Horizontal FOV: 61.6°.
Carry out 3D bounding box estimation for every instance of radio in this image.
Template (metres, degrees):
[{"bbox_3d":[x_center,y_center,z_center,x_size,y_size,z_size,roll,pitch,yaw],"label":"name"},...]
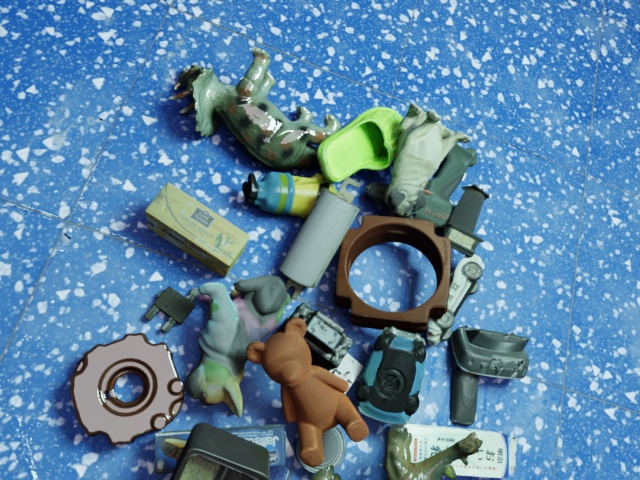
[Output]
[{"bbox_3d":[-0.167,0.394,0.783,0.131,0.073,0.229,23,102,-9],"label":"radio"}]

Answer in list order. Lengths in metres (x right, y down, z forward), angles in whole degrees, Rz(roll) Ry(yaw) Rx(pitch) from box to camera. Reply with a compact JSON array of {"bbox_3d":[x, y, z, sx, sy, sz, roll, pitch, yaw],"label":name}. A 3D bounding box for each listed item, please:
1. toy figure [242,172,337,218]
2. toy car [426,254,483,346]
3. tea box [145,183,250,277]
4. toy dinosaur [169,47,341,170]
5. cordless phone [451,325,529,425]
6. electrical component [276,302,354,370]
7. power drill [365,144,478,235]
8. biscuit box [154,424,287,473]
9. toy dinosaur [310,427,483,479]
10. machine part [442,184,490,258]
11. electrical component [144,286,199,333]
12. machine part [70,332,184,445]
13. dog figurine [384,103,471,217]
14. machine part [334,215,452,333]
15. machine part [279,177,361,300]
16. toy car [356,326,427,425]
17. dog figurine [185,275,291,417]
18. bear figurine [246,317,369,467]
[{"bbox_3d":[-0.052,-0.081,1.013,0.180,0.082,0.089,1,92,-22],"label":"toy figure"},{"bbox_3d":[0.256,0.115,1.035,0.056,0.073,0.202,28,66,23],"label":"toy car"},{"bbox_3d":[-0.214,-0.014,0.939,0.169,0.098,0.068,33,68,-5],"label":"tea box"},{"bbox_3d":[-0.100,-0.213,1.027,0.405,0.131,0.192,40,83,-8],"label":"toy dinosaur"},{"bbox_3d":[0.318,0.261,1.018,0.147,0.089,0.184,10,82,-13],"label":"cordless phone"},{"bbox_3d":[-0.010,0.167,0.917,0.115,0.134,0.058,35,65,-1],"label":"electrical component"},{"bbox_3d":[0.227,-0.121,1.101,0.232,0.086,0.207,29,64,-6],"label":"power drill"},{"bbox_3d":[-0.154,0.327,0.846,0.203,0.062,0.059,-3,74,-3],"label":"biscuit box"},{"bbox_3d":[0.059,0.441,0.819,0.471,0.105,0.199,-37,53,10],"label":"toy dinosaur"},{"bbox_3d":[0.287,-0.040,1.048,0.084,0.039,0.139,21,77,-4],"label":"machine part"},{"bbox_3d":[-0.254,0.111,0.929,0.063,0.021,0.094,38,68,-1],"label":"electrical component"},{"bbox_3d":[-0.306,0.235,0.859,0.179,0.056,0.179,4,72,-13],"label":"machine part"},{"bbox_3d":[0.172,-0.149,1.030,0.121,0.172,0.190,31,103,-10],"label":"dog figurine"},{"bbox_3d":[0.133,0.062,0.984,0.201,0.087,0.201,5,64,8],"label":"machine part"},{"bbox_3d":[-0.002,-0.003,0.967,0.079,0.079,0.243,28,97,-5],"label":"machine part"},{"bbox_3d":[0.125,0.233,0.948,0.109,0.103,0.161,13,86,2],"label":"toy car"},{"bbox_3d":[-0.133,0.178,0.900,0.191,0.108,0.219,-6,79,-20],"label":"dog figurine"},{"bbox_3d":[-0.023,0.230,0.837,0.120,0.132,0.195,-28,118,-1],"label":"bear figurine"}]
